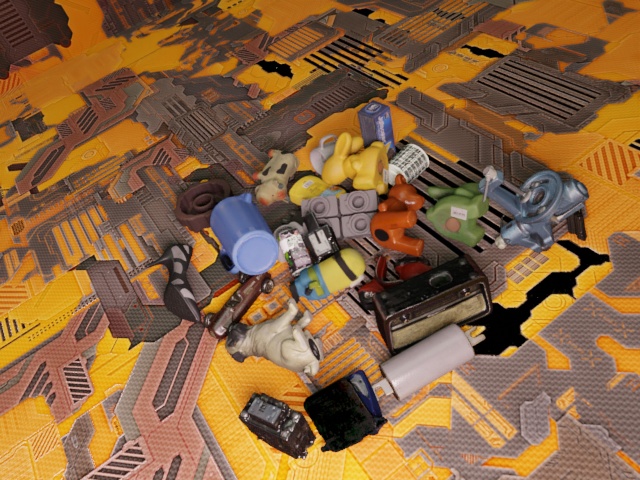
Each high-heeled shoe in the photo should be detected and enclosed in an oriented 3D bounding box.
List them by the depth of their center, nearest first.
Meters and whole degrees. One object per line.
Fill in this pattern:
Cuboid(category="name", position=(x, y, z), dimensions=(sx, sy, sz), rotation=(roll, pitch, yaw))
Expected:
Cuboid(category="high-heeled shoe", position=(-0.328, 0.104, 1.350), dimensions=(0.145, 0.086, 0.249), rotation=(-20, 55, -43))

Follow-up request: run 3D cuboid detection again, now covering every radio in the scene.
Cuboid(category="radio", position=(0.222, 0.128, 1.067), dimensions=(0.230, 0.130, 0.073), rotation=(-24, 43, -3))

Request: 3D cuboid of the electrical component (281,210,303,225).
Cuboid(category="electrical component", position=(-0.053, -0.050, 1.407), dimensions=(0.094, 0.021, 0.063), rotation=(16, 55, 31))

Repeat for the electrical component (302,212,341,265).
Cuboid(category="electrical component", position=(-0.003, -0.004, 1.261), dimensions=(0.075, 0.047, 0.119), rotation=(-31, 72, 8))

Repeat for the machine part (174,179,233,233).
Cuboid(category="machine part", position=(-0.326, -0.100, 1.527), dimensions=(0.179, 0.056, 0.179), rotation=(-10, 45, 10))

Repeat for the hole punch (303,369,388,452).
Cuboid(category="hole punch", position=(0.049, 0.309, 0.982), dimensions=(0.142, 0.092, 0.116), rotation=(-33, 81, 17))

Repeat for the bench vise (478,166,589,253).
Cuboid(category="bench vise", position=(0.411, -0.074, 1.108), dimensions=(0.223, 0.240, 0.129), rotation=(-35, 35, 51))

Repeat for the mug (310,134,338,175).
Cuboid(category="mug", position=(0.034, -0.248, 1.508), dimensions=(0.107, 0.109, 0.081), rotation=(-31, 38, -29))

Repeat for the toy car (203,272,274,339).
Cuboid(category="toy car", position=(-0.189, 0.144, 1.256), dimensions=(0.089, 0.053, 0.202), rotation=(17, 57, 35))

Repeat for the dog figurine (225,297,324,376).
Cuboid(category="dog figurine", position=(-0.101, 0.233, 1.122), dimensions=(0.191, 0.121, 0.172), rotation=(-30, 41, 11))

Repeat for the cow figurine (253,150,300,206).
Cuboid(category="cow figurine", position=(-0.119, -0.170, 1.503), dimensions=(0.127, 0.085, 0.195), rotation=(5, 49, 31))

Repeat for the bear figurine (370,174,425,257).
Cuboid(category="bear figurine", position=(0.200, -0.064, 1.247), dimensions=(0.132, 0.120, 0.196), rotation=(6, 39, 36))

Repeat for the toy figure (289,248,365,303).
Cuboid(category="toy figure", position=(0.017, 0.082, 1.210), dimensions=(0.180, 0.089, 0.082), rotation=(-19, 43, 3))

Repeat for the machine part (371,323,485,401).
Cuboid(category="machine part", position=(0.201, 0.229, 1.018), dimensions=(0.243, 0.079, 0.079), rotation=(-28, 46, -5))

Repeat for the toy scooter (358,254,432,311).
Cuboid(category="toy scooter", position=(0.171, 0.079, 1.174), dimensions=(0.184, 0.075, 0.135), rotation=(-13, 42, 13))

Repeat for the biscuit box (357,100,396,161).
Cuboid(category="biscuit box", position=(0.153, -0.260, 1.402), dimensions=(0.059, 0.202, 0.063), rotation=(-40, 49, -21))

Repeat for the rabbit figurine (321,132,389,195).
Cuboid(category="rabbit figurine", position=(0.079, -0.188, 1.359), dimensions=(0.173, 0.122, 0.162), rotation=(-3, 90, 33))

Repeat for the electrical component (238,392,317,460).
Cuboid(category="electrical component", position=(-0.080, 0.336, 0.979), dimensions=(0.115, 0.134, 0.058), rotation=(11, 53, 30))

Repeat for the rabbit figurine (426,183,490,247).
Cuboid(category="rabbit figurine", position=(0.330, -0.074, 1.255), dimensions=(0.159, 0.121, 0.170), rotation=(8, 33, 34))

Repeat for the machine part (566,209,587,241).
Cuboid(category="machine part", position=(0.546, -0.061, 1.173), dimensions=(0.039, 0.084, 0.139), rotation=(-23, 34, 16))
